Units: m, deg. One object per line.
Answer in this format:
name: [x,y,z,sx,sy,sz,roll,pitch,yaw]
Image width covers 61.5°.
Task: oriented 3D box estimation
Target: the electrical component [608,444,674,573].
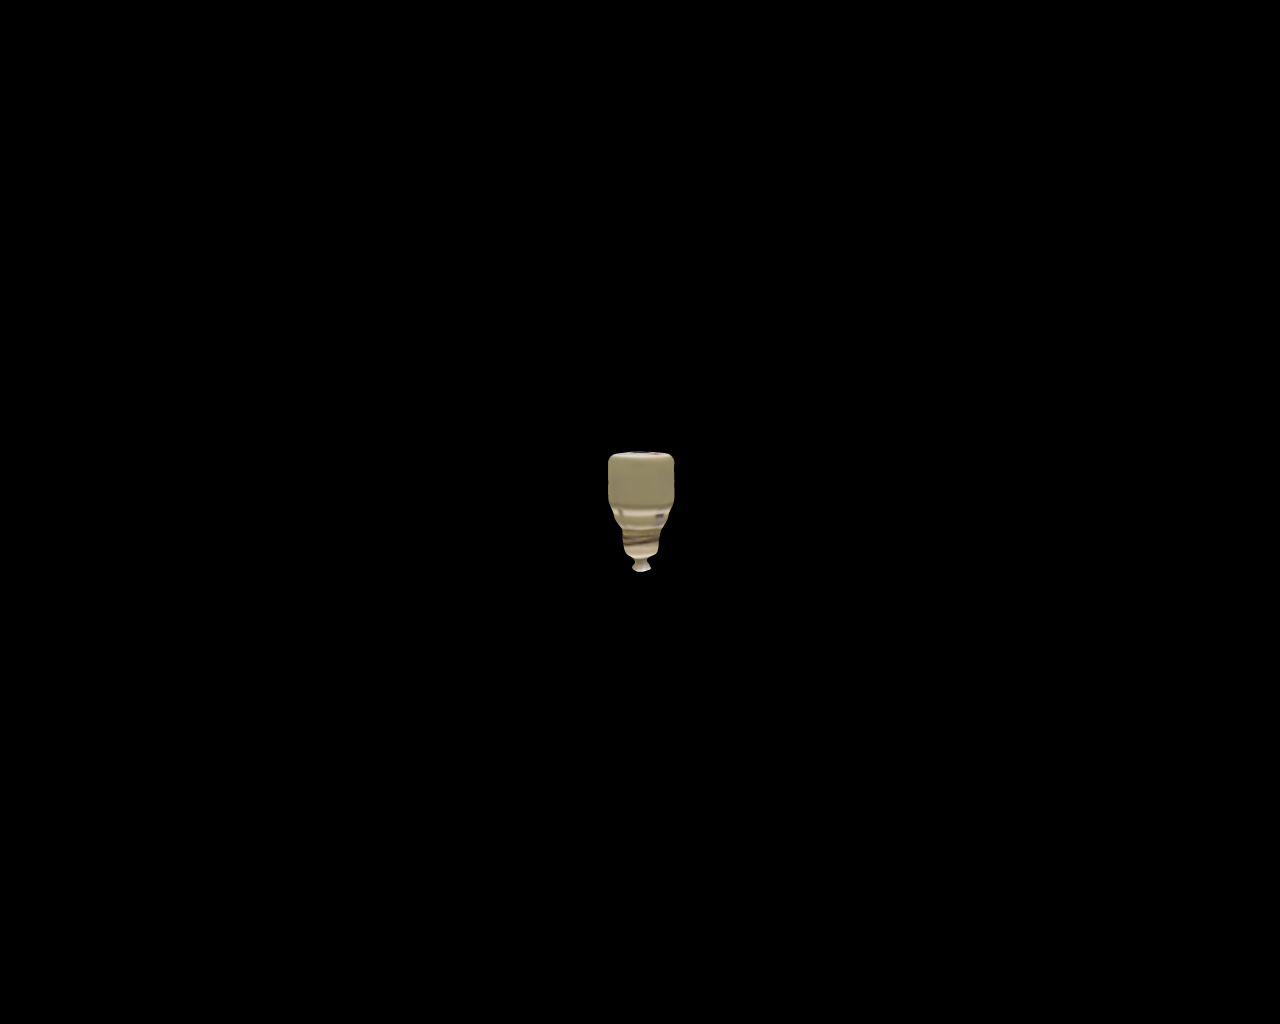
electrical component: [0.001,-0.003,0.650,0.040,0.078,0.040,0,7,0]
